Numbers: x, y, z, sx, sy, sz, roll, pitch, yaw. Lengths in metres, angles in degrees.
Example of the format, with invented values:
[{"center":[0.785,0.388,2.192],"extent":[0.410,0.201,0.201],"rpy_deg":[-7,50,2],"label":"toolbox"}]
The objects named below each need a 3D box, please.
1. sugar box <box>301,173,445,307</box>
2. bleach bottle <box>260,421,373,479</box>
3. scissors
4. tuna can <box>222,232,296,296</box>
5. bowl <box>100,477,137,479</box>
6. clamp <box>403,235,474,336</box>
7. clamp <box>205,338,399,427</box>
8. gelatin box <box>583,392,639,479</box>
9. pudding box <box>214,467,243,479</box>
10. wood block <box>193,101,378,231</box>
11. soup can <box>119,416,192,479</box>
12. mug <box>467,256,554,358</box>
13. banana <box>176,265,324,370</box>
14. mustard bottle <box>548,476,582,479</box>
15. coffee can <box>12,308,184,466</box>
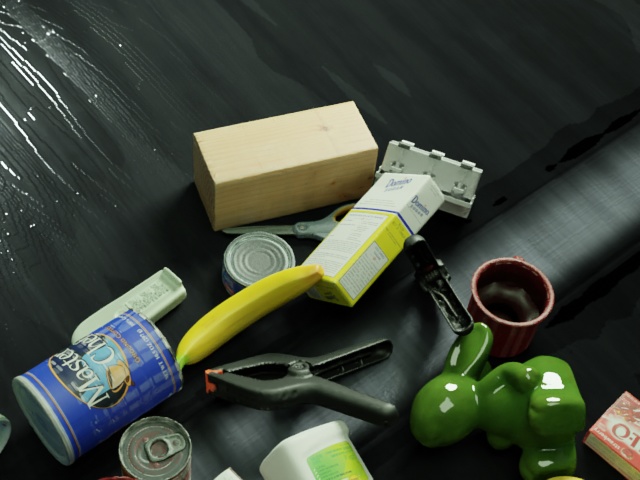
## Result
[{"center":[0.057,-0.003,1.227],"extent":[0.176,0.048,0.093],"rpy_deg":[-45,26,-20],"label":"sugar box"},{"center":[0.045,0.299,1.026],"extent":[0.102,0.068,0.251],"rpy_deg":[-9,56,-46],"label":"bleach bottle"},{"center":[-0.008,0.002,1.284],"extent":[0.201,0.016,0.096],"rpy_deg":[-13,55,-16],"label":"scissors"},{"center":[-0.071,0.033,1.241],"extent":[0.086,0.034,0.086],"rpy_deg":[3,52,-4],"label":"tuna can"},{"center":[-0.173,0.299,0.983],"extent":[0.162,0.055,0.162],"rpy_deg":[-3,81,20],"label":"bowl"},{"center":[0.121,0.034,1.187],"extent":[0.039,0.120,0.171],"rpy_deg":[-26,13,0],"label":"clamp"},{"center":[-0.015,0.152,1.122],"extent":[0.210,0.036,0.164],"rpy_deg":[-3,20,-4],"label":"clamp"},{"center":[0.341,0.218,1.147],"extent":[0.089,0.030,0.073],"rpy_deg":[40,58,22],"label":"gelatin box"},{"center":[-0.098,0.290,1.037],"extent":[0.090,0.039,0.113],"rpy_deg":[39,60,21],"label":"pudding box"},{"center":[-0.044,-0.092,1.306],"extent":[0.205,0.090,0.091],"rpy_deg":[-13,54,-16],"label":"wood block"},{"center":[-0.159,0.226,1.038],"extent":[0.068,0.102,0.068],"rpy_deg":[3,52,-4],"label":"soup can"},{"center":[0.212,0.071,1.213],"extent":[0.093,0.081,0.117],"rpy_deg":[15,53,5],"label":"mug"},{"center":[-0.084,0.084,1.173],"extent":[0.197,0.037,0.070],"rpy_deg":[-36,27,-12],"label":"banana"},{"center":[0.263,0.286,1.067],"extent":[0.191,0.058,0.096],"rpy_deg":[5,56,-3],"label":"mustard bottle"},{"center":[-0.226,0.148,1.090],"extent":[0.140,0.103,0.103],"rpy_deg":[-32,62,-28],"label":"coffee can"}]
